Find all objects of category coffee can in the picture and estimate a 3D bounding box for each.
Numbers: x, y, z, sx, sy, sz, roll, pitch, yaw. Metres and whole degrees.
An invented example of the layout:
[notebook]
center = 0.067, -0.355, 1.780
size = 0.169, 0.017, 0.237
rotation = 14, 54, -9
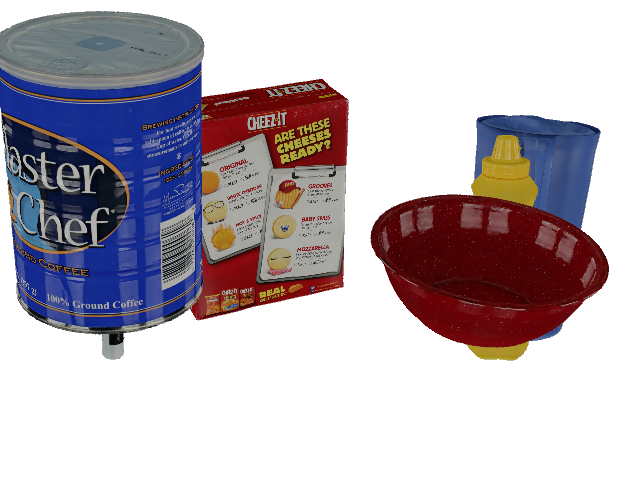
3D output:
[coffee can]
center = -0.112, -0.037, 0.557
size = 0.103, 0.140, 0.103
rotation = 2, 28, -1

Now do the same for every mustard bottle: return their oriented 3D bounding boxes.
[mustard bottle]
center = 0.160, 0.002, 0.943
size = 0.058, 0.192, 0.096
rotation = 2, 17, 8

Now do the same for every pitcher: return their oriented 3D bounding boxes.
[pitcher]
center = 0.227, -0.014, 1.182
size = 0.149, 0.243, 0.145
rotation = -7, 18, -34

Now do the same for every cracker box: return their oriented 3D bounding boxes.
[cracker box]
center = -0.060, -0.041, 1.057
size = 0.164, 0.214, 0.072
rotation = -12, 32, -20

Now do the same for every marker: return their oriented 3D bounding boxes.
[marker]
center = -0.177, 0.047, 0.912
size = 0.020, 0.121, 0.020
rotation = 5, 28, -3

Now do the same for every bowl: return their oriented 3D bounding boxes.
[bowl]
center = 0.112, 0.026, 0.737
size = 0.162, 0.055, 0.162
rotation = 4, 28, -2
